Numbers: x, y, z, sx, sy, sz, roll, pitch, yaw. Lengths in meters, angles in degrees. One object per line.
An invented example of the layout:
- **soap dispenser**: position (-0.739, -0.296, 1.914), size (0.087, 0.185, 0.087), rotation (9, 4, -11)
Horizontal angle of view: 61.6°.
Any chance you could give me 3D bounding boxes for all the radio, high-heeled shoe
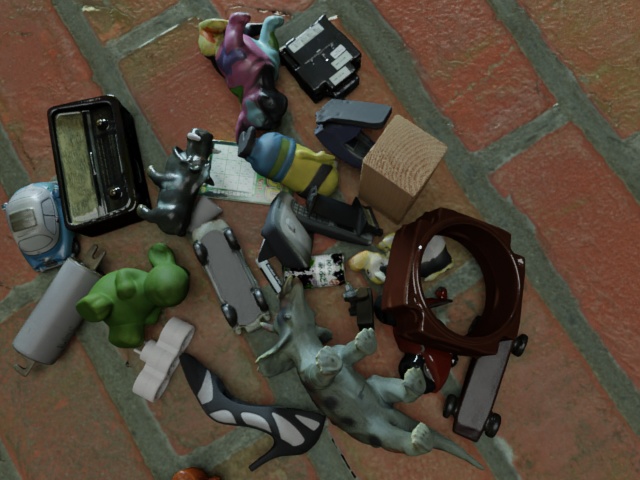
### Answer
- **radio**: position (-0.386, -0.131, 0.945), size (0.131, 0.073, 0.229), rotation (-14, 81, 0)
- **high-heeled shoe**: position (-0.110, 0.250, 0.871), size (0.145, 0.086, 0.249), rotation (-36, 79, -15)

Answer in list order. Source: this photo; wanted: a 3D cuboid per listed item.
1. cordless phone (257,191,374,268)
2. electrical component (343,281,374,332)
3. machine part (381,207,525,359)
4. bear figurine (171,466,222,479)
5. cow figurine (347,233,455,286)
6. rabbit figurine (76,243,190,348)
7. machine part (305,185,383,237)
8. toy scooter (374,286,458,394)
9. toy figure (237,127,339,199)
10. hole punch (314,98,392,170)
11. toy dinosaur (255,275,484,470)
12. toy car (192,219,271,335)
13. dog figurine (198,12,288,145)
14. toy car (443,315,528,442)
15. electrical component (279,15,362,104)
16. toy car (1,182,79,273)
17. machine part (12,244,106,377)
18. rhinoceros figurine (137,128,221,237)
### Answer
- **cordless phone**: position (-0.002, -0.003, 0.880), size (0.184, 0.147, 0.088), rotation (15, 117, -4)
- **electrical component**: position (0.064, 0.109, 0.876), size (0.045, 0.102, 0.078), rotation (-2, 72, 8)
- **machine part**: position (0.205, 0.065, 0.813), size (0.201, 0.087, 0.201), rotation (19, 70, -15)
- **bear figurine**: position (-0.175, 0.450, 0.812), size (0.120, 0.132, 0.196), rotation (-37, 75, -2)
- **cow figurine**: position (0.135, 0.036, 0.899), size (0.167, 0.068, 0.098), rotation (-23, 85, -2)
- **rabbit figurine**: position (-0.270, 0.085, 0.870), size (0.170, 0.159, 0.121), rotation (-18, 116, 28)
- **machine part**: position (0.039, -0.048, 0.893), size (0.139, 0.039, 0.084), rotation (16, 39, -28)
- **toy scooter**: position (0.174, 0.147, 0.872), size (0.135, 0.075, 0.183), rotation (-25, 93, -29)
- **toy figure**: position (-0.052, -0.126, 0.908), size (0.180, 0.082, 0.089), rotation (17, 102, -23)
- **hole punch**: position (0.053, -0.182, 0.910), size (0.116, 0.142, 0.092), rotation (15, 125, 11)
- **toy dinosaur**: position (0.053, 0.241, 0.837), size (0.404, 0.192, 0.131), rotation (48, 54, -5)
- **toy car**: position (-0.151, 0.062, 0.908), size (0.073, 0.056, 0.201), rotation (-25, 87, -9)
- **dog figurine**: position (-0.132, -0.276, 0.944), size (0.192, 0.108, 0.219), rotation (9, 104, 43)
- **toy car**: position (0.265, 0.220, 0.868), size (0.089, 0.053, 0.202), rotation (21, 78, 8)
- **electrical component**: position (0.008, -0.316, 0.969), size (0.115, 0.058, 0.134), rotation (-38, 81, -2)
- **toy car**: position (-0.485, -0.029, 0.919), size (0.109, 0.103, 0.161), rotation (-15, 78, 1)
- **machine part**: position (-0.434, 0.118, 0.903), size (0.079, 0.079, 0.243), rotation (29, 82, 7)
- **rhinoceros figurine**: position (-0.234, -0.100, 0.910), size (0.112, 0.073, 0.190), rotation (5, 73, 37)
